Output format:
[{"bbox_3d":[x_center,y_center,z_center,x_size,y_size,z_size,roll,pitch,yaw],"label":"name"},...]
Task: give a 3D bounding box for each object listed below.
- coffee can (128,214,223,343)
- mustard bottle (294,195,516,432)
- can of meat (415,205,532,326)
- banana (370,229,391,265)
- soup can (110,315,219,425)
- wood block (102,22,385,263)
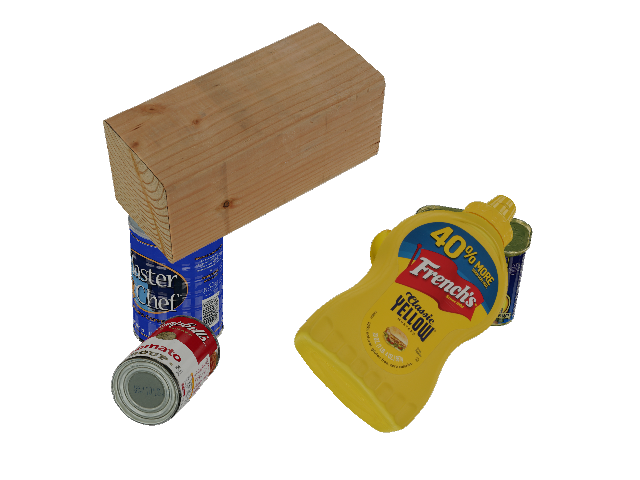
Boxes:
[{"bbox_3d":[-0.157,0.036,1.175,0.103,0.140,0.103,2,27,-1],"label":"coffee can"},{"bbox_3d":[0.076,0.036,0.750,0.191,0.096,0.058,-46,2,-23],"label":"mustard bottle"},{"bbox_3d":[0.128,0.024,0.939,0.102,0.084,0.057,10,33,11],"label":"can of meat"},{"bbox_3d":[0.097,0.037,1.196,0.069,0.037,0.198,3,23,-30],"label":"banana"},{"bbox_3d":[-0.141,0.118,0.980,0.068,0.068,0.102,0,17,16],"label":"soup can"},{"bbox_3d":[-0.057,-0.081,0.854,0.205,0.091,0.090,-29,57,-24],"label":"wood block"}]
